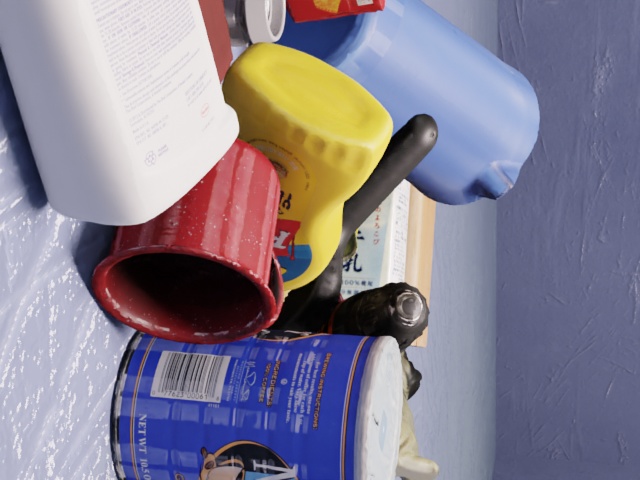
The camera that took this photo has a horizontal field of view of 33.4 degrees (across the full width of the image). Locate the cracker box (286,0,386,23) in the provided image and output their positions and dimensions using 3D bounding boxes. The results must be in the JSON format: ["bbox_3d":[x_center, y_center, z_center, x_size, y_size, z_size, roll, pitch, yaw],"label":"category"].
[{"bbox_3d":[-0.007,-0.277,0.695,0.164,0.072,0.213,64,23,-55],"label":"cracker box"}]

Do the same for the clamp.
[{"bbox_3d":[-0.005,0.001,0.728,0.036,0.165,0.210,34,63,-37],"label":"clamp"}]

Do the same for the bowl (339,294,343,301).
[{"bbox_3d":[0.011,0.125,0.887,0.162,0.055,0.162,164,-90,-87],"label":"bowl"}]

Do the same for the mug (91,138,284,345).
[{"bbox_3d":[-0.057,0.003,0.564,0.117,0.093,0.081,39,44,-38],"label":"mug"}]

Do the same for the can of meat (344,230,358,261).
[{"bbox_3d":[0.007,-0.046,0.904,0.084,0.057,0.102,-75,162,-48],"label":"can of meat"}]

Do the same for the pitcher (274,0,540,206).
[{"bbox_3d":[0.058,-0.132,0.842,0.242,0.149,0.145,26,76,-50],"label":"pitcher"}]

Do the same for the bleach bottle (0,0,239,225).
[{"bbox_3d":[-0.098,-0.134,0.436,0.102,0.068,0.251,-54,144,-46],"label":"bleach bottle"}]

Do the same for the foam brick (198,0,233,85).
[{"bbox_3d":[-0.081,-0.112,0.543,0.051,0.053,0.078,-72,160,-46],"label":"foam brick"}]

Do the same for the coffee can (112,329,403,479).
[{"bbox_3d":[-0.031,0.100,0.600,0.102,0.140,0.103,3,90,-76],"label":"coffee can"}]

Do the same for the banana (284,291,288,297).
[{"bbox_3d":[-0.033,0.066,0.762,0.070,0.037,0.197,-34,-142,62],"label":"banana"}]

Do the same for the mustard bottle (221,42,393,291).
[{"bbox_3d":[-0.030,-0.022,0.647,0.058,0.096,0.192,-56,174,-42],"label":"mustard bottle"}]

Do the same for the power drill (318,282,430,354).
[{"bbox_3d":[0.021,0.129,0.704,0.185,0.057,0.187,134,-34,-68],"label":"power drill"}]

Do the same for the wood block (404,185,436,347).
[{"bbox_3d":[0.065,0.002,1.077,0.090,0.090,0.206,27,67,-74],"label":"wood block"}]
